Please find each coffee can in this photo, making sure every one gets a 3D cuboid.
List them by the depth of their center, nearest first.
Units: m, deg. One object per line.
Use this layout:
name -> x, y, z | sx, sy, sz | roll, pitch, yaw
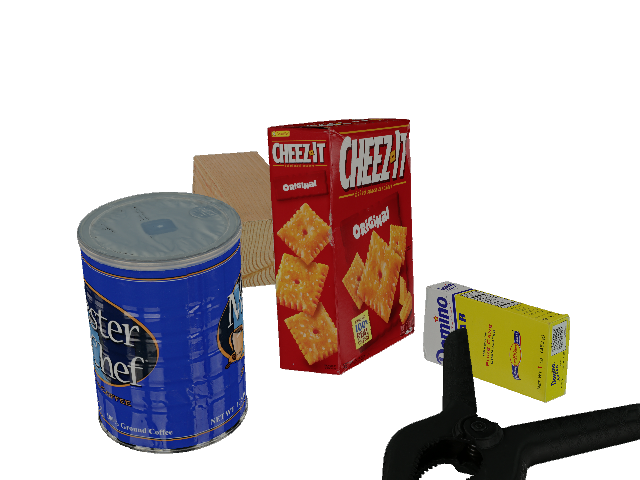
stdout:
coffee can -> -0.101, 0.052, 0.699 | 0.103, 0.140, 0.103 | 0, 26, 0

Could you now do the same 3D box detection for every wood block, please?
wood block -> -0.091, -0.031, 1.340 | 0.090, 0.090, 0.206 | -5, 28, -22

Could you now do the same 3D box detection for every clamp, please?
clamp -> 0.102, 0.134, 0.731 | 0.209, 0.036, 0.165 | -27, 38, -35

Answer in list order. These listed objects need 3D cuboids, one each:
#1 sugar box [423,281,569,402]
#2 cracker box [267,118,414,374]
sugar box -> 0.194, 0.110, 1.199 | 0.177, 0.093, 0.048 | 13, 18, 43
cracker box -> 0.026, -0.002, 0.974 | 0.072, 0.214, 0.163 | 3, 10, 29
